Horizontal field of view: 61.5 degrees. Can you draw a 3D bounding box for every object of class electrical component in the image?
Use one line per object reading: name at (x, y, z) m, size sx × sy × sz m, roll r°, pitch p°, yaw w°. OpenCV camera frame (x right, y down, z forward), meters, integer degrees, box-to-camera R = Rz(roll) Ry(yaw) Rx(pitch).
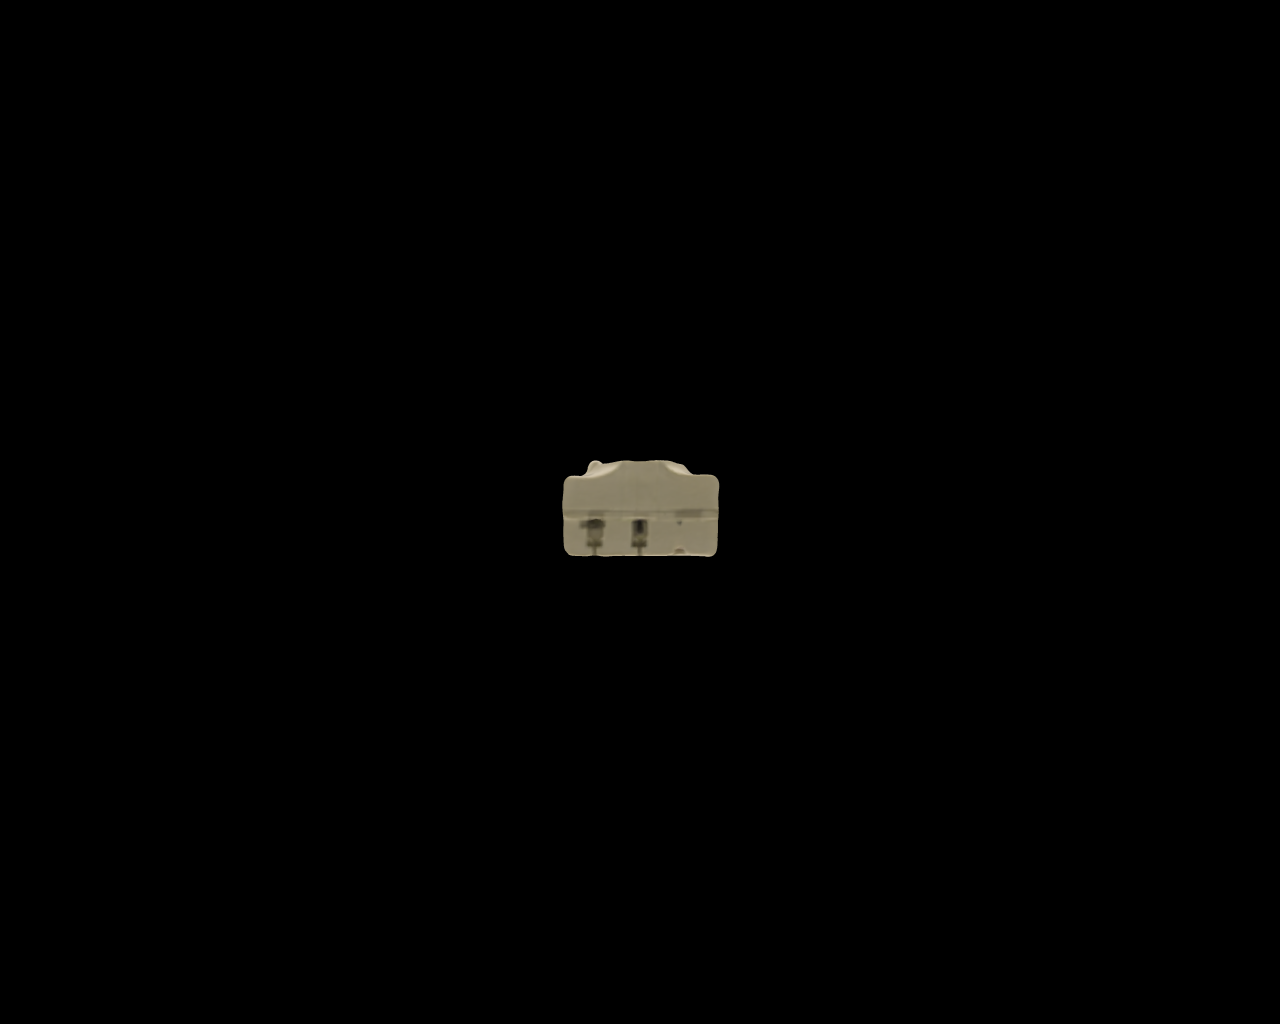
electrical component at (0.001, -0.003, 0.650) m, size 0.089 × 0.055 × 0.050 m, roll 0°, pitch 0°, yaw 0°
